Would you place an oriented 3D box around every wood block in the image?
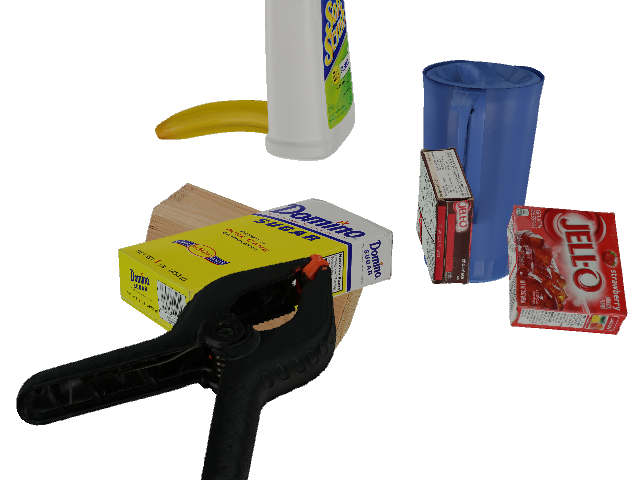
[{"bbox_3d":[-0.065,0.030,1.059,0.206,0.091,0.090,22,26,9],"label":"wood block"}]

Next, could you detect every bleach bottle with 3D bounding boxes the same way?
[{"bbox_3d":[-0.015,-0.203,0.925,0.068,0.251,0.102,8,33,20],"label":"bleach bottle"}]

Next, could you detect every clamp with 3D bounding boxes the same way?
[{"bbox_3d":[-0.041,0.063,0.502,0.120,0.039,0.171,34,49,29],"label":"clamp"}]

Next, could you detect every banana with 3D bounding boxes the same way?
[{"bbox_3d":[-0.091,-0.135,1.227,0.198,0.037,0.069,8,42,18],"label":"banana"}]

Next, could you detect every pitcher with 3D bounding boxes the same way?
[{"bbox_3d":[0.174,-0.076,1.211,0.149,0.243,0.145,-9,24,-23],"label":"pitcher"}]

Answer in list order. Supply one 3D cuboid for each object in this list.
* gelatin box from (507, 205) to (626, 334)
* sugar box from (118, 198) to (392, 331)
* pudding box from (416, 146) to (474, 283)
[{"bbox_3d":[0.168,0.019,0.734,0.073,0.089,0.030,5,-37,1],"label":"gelatin box"},{"bbox_3d":[-0.043,0.016,0.756,0.175,0.048,0.093,-19,30,-35],"label":"sugar box"},{"bbox_3d":[0.116,-0.025,1.002,0.039,0.090,0.113,-2,30,-4],"label":"pudding box"}]
